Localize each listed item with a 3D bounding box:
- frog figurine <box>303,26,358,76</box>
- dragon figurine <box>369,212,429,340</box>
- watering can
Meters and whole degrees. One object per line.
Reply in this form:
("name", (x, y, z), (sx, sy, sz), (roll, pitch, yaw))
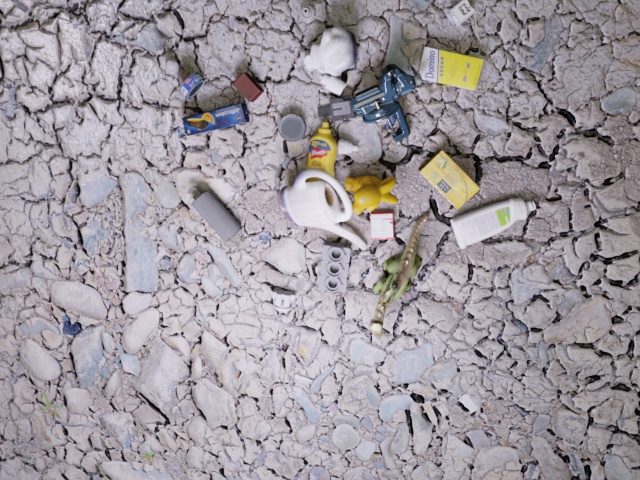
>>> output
("frog figurine", (0.029, -0.554, 1.522), (0.159, 0.125, 0.134), (-11, 121, -3))
("dragon figurine", (0.242, 0.115, 1.577), (0.122, 0.245, 0.405), (21, 106, 6))
("watering can", (0.005, -0.081, 1.613), (0.223, 0.106, 0.341), (-6, 131, 29))
